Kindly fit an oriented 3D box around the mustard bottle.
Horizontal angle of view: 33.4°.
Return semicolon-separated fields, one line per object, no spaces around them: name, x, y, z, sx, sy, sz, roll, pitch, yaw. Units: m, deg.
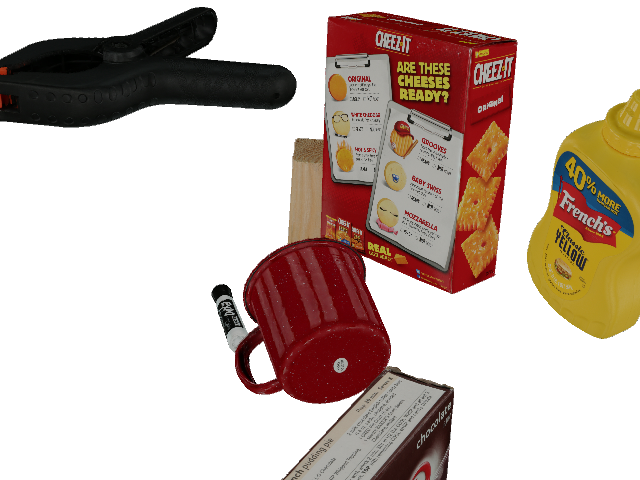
mustard bottle;0.198;-0.024;0.731;0.058;0.192;0.096;-20;52;-21

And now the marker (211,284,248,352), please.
marker;-0.080;0.067;0.947;0.020;0.020;0.121;0;19;-13

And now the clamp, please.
clamp;-0.111;-0.101;0.613;0.171;0.039;0.120;-7;28;-20

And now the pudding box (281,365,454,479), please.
pudding box;0.016;0.121;0.457;0.039;0.090;0.113;18;36;25

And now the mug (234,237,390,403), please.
mug;-0.010;0.065;0.748;0.117;0.081;0.093;-32;-46;9

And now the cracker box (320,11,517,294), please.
cracker box;0.082;-0.082;0.938;0.071;0.214;0.164;-18;30;-41

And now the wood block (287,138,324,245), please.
wood block;0.003;-0.020;1.395;0.090;0.206;0.091;4;25;0
